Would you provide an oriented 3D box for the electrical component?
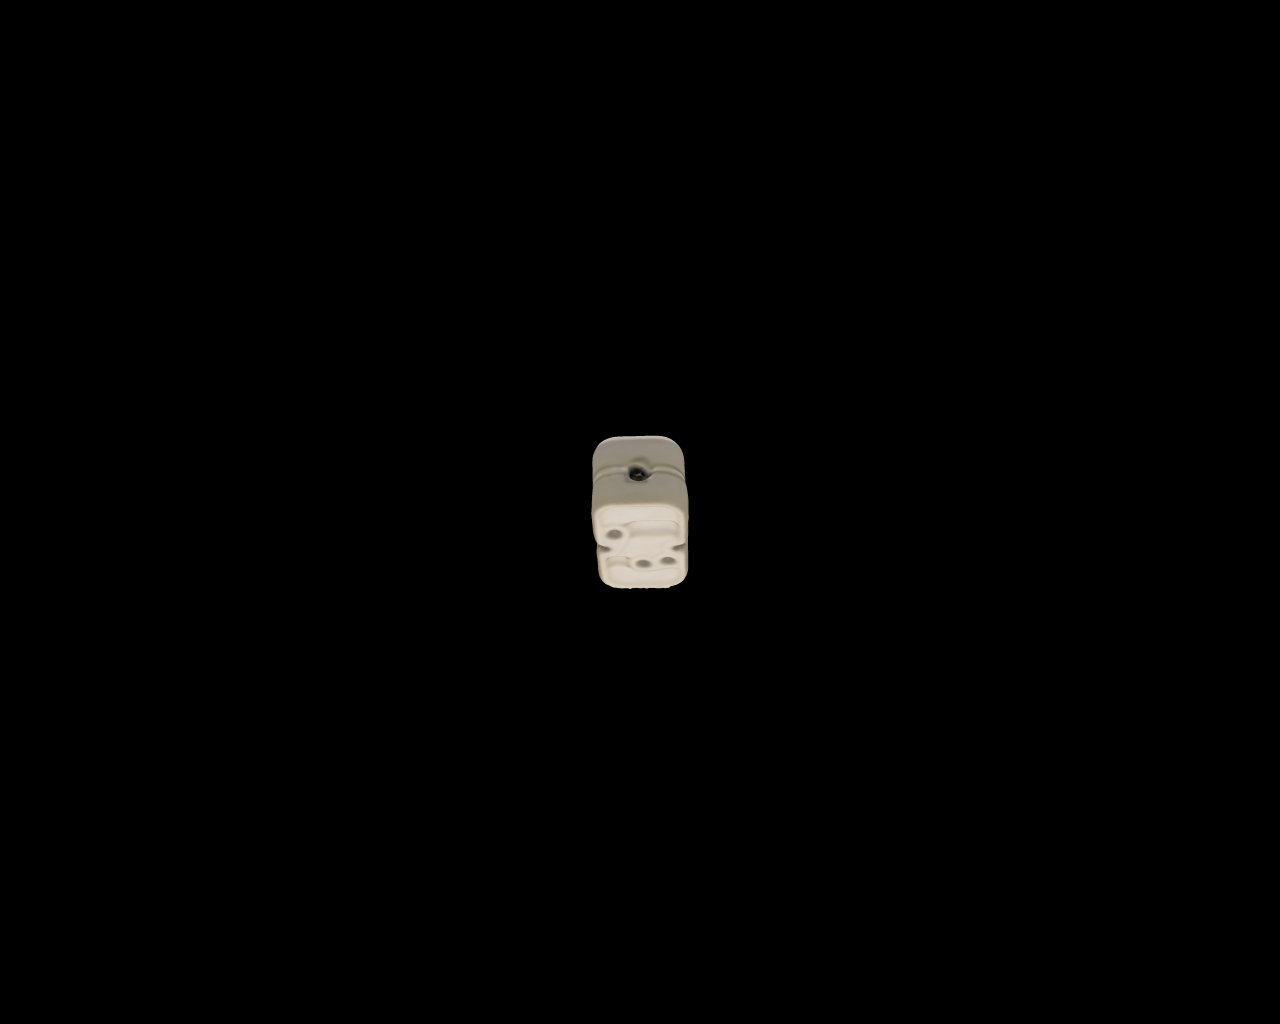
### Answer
[{"bbox_3d":[0.001,-0.003,0.650,0.054,0.059,0.095,-1,-34,2],"label":"electrical component"}]
